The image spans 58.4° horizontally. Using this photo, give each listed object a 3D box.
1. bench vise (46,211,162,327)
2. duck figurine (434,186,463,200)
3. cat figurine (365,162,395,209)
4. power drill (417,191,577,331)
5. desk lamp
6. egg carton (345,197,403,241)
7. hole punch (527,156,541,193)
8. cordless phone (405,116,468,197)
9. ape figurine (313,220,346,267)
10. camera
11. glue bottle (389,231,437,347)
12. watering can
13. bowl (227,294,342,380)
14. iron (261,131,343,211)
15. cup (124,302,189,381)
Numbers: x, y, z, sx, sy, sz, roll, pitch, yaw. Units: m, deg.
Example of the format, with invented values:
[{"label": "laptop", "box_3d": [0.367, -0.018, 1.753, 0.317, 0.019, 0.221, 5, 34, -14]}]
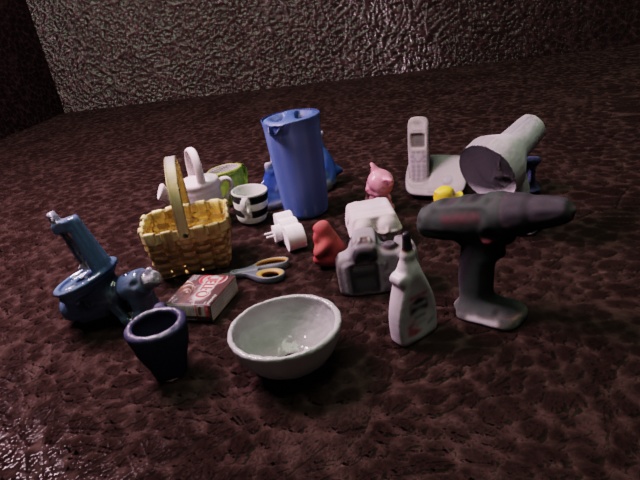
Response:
[{"label": "bench vise", "box_3d": [-0.380, 0.043, 1.006, 0.207, 0.220, 0.121, -10, 25, 0]}, {"label": "duck figurine", "box_3d": [0.252, -0.069, 1.180, 0.104, 0.086, 0.077, -14, 25, -9]}, {"label": "cat figurine", "box_3d": [0.133, -0.127, 1.308, 0.067, 0.118, 0.127, -10, 25, -1]}, {"label": "power drill", "box_3d": [0.254, 0.023, 0.840, 0.228, 0.209, 0.076, 11, 32, 37]}, {"label": "desk lamp", "box_3d": [0.369, -0.120, 1.097, 0.204, 0.214, 0.117, -28, 30, -34]}, {"label": "egg carton", "box_3d": [0.107, -0.035, 1.180, 0.107, 0.069, 0.150, -10, 25, -2]}, {"label": "hole punch", "box_3d": [0.430, -0.152, 1.289, 0.108, 0.091, 0.101, -11, 25, -3]}, {"label": "cordless phone", "box_3d": [0.267, -0.193, 1.320, 0.147, 0.185, 0.094, 2, 27, 23]}, {"label": "ape figurine", "box_3d": [0.010, 0.004, 1.104, 0.075, 0.092, 0.078, 8, 30, 32]}, {"label": "camera", "box_3d": [0.100, 0.021, 1.025, 0.143, 0.101, 0.137, -7, 25, 5]}, {"label": "glue bottle", "box_3d": [0.131, 0.067, 0.832, 0.078, 0.173, 0.037, -26, 29, -31]}, {"label": "watering can", "box_3d": [-0.294, -0.122, 1.358, 0.100, 0.194, 0.173, 15, 35, 42]}, {"label": "bowl", "box_3d": [-0.046, 0.151, 0.831, 0.167, 0.075, 0.167, -8, 25, 4]}, {"label": "iron", "box_3d": [-0.068, -0.179, 1.463, 0.259, 0.142, 0.118, -28, 30, -34]}, {"label": "cup", "box_3d": [-0.237, 0.155, 0.866, 0.092, 0.095, 0.117, -12, 25, -6]}]
